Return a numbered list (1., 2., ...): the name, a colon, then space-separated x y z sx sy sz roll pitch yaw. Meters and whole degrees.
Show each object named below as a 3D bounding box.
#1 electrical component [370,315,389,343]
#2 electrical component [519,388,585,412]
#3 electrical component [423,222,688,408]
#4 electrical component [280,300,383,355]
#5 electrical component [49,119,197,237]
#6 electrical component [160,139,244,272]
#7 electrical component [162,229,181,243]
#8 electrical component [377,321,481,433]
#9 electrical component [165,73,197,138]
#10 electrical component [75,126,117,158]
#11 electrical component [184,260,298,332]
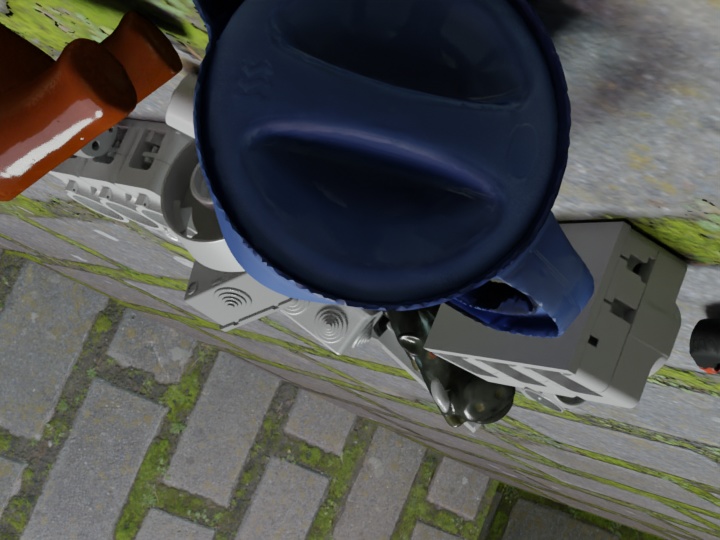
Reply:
1. electrical component: 0.032 0.059 1.131 0.081 0.042 0.064 23 171 4
2. electrical component: 0.169 0.095 1.013 0.079 0.044 0.077 34 169 -11
3. electrical component: 0.116 0.025 0.651 0.062 0.089 0.150 28 168 -25
4. electrical component: -0.028 0.028 0.954 0.100 0.048 0.100 37 -168 9
5. electrical component: -0.166 -0.071 0.847 0.150 0.061 0.089 13 165 44
6. electrical component: -0.076 -0.046 0.694 0.099 0.099 0.064 17 162 31
7. electrical component: -0.153 -0.052 0.965 0.048 0.048 0.062 26 162 -18
8. electrical component: 0.084 0.088 1.022 0.121 0.063 0.078 42 175 15
9. electrical component: -0.082 -0.089 0.639 0.065 0.044 0.044 27 170 3
10. electrical component: -0.216 -0.109 0.807 0.055 0.045 0.045 16 167 33
11. electrical component: -0.088 -0.010 0.849 0.100 0.099 0.048 -22 135 38
